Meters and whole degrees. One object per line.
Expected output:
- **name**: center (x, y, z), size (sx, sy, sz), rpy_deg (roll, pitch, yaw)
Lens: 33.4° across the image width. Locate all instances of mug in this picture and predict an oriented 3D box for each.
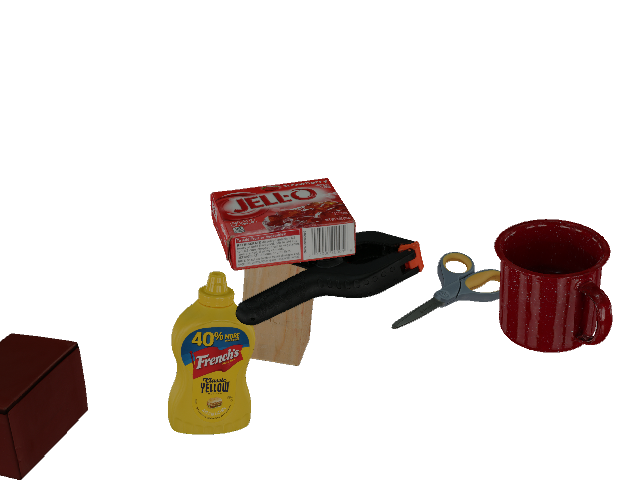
- **mug**: center (0.198, 0.045, 0.885), size (0.093, 0.081, 0.117), rpy_deg (-20, 34, -25)

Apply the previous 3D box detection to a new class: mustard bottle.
- **mustard bottle**: center (-0.124, 0.128, 1.233), size (0.096, 0.192, 0.058), rpy_deg (0, 19, -15)

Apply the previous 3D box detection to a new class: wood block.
- **wood block**: center (-0.056, 0.057, 1.485), size (0.090, 0.206, 0.090), rpy_deg (8, 22, 6)

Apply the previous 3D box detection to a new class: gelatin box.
- **gelatin box**: center (-0.027, -0.013, 0.741), size (0.089, 0.030, 0.073), rpy_deg (-7, 28, -12)

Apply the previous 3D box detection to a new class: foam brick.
- **foam brick**: center (-0.189, 0.101, 0.664), size (0.053, 0.051, 0.078), rpy_deg (7, 28, 21)

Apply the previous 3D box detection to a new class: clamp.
- **clamp**: center (0.004, 0.031, 0.963), size (0.172, 0.039, 0.120), rpy_deg (-4, 42, 22)

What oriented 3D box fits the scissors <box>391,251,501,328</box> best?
- **scissors**: center (0.135, 0.055, 1.241), size (0.201, 0.016, 0.096), rpy_deg (-11, 40, -34)
